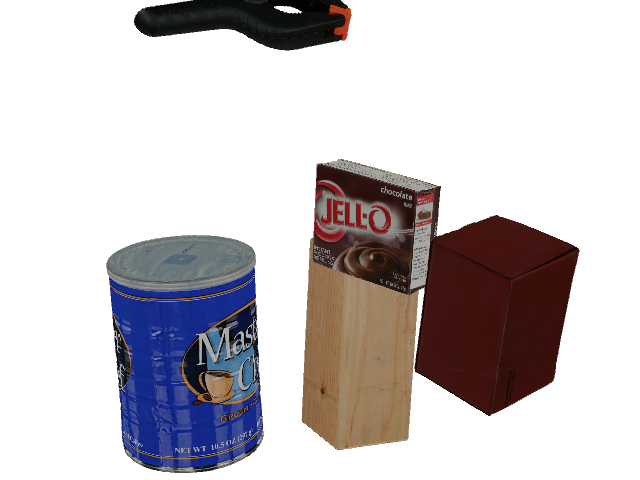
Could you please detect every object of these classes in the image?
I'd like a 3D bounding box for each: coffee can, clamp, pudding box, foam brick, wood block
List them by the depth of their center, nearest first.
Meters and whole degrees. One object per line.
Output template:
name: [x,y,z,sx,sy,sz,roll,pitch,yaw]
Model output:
foam brick: [0.085,0.035,0.521,0.052,0.078,0.051,-18,35,-38]
coffee can: [-0.094,0.077,0.757,0.103,0.140,0.103,-2,18,0]
clamp: [-0.059,-0.205,0.876,0.171,0.120,0.039,8,-27,-6]
pudding box: [0.045,-0.014,0.901,0.114,0.090,0.039,17,24,38]
wood block: [0.041,0.104,1.132,0.090,0.206,0.091,-3,13,-27]
